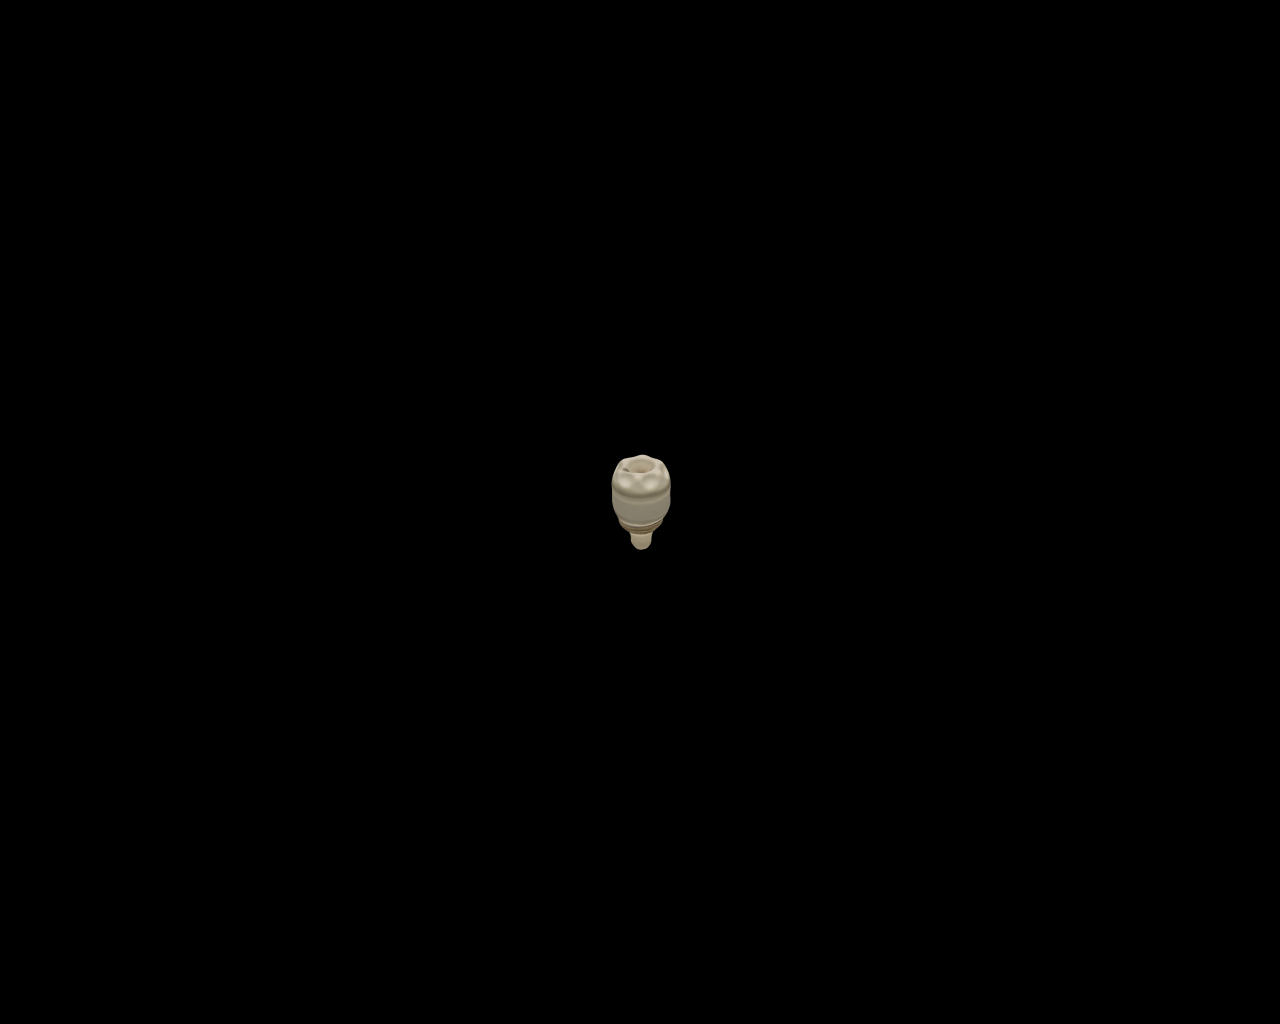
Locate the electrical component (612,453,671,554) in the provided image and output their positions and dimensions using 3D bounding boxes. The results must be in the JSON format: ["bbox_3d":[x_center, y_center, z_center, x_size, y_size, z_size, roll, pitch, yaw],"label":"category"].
[{"bbox_3d":[0.001,-0.003,0.650,0.035,0.061,0.035,0,34,0],"label":"electrical component"}]
